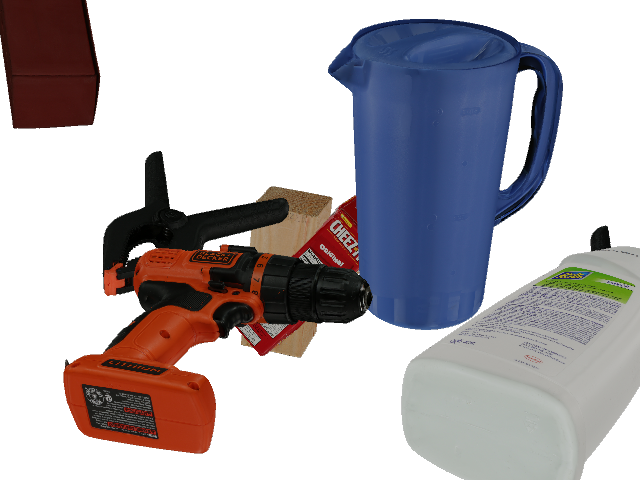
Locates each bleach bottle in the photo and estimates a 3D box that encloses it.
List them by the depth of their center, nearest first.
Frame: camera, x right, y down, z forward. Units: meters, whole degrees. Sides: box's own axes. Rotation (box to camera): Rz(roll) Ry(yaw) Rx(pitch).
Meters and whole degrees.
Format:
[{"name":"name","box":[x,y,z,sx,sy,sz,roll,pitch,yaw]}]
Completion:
[{"name":"bleach bottle","box":[0.153,0.057,0.617,0.103,0.068,0.250,16,27,34]}]

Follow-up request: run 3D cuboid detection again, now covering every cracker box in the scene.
[{"name":"cracker box","box":[0.007,0.025,1.260,0.214,0.072,0.164,-44,-3,30]}]

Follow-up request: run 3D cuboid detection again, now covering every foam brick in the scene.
[{"name":"foam brick","box":[-0.169,-0.115,0.663,0.051,0.078,0.053,-5,-30,-20]}]

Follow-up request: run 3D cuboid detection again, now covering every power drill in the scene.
[{"name":"power drill","box":[-0.073,0.067,0.735,0.185,0.057,0.187,3,28,20]}]

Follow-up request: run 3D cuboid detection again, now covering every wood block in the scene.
[{"name":"wood block","box":[-0.047,0.042,1.460,0.090,0.206,0.090,11,22,10]}]

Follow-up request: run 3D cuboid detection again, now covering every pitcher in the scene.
[{"name":"pitcher","box":[0.099,-0.053,0.881,0.149,0.243,0.144,18,33,30]}]

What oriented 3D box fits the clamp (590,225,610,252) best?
[{"name":"clamp","box":[0.271,0.050,0.997,0.171,0.039,0.120,-36,41,-27]}]

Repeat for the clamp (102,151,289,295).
[{"name":"clamp","box":[-0.152,-0.017,1.036,0.165,0.036,0.209,25,40,23]}]
